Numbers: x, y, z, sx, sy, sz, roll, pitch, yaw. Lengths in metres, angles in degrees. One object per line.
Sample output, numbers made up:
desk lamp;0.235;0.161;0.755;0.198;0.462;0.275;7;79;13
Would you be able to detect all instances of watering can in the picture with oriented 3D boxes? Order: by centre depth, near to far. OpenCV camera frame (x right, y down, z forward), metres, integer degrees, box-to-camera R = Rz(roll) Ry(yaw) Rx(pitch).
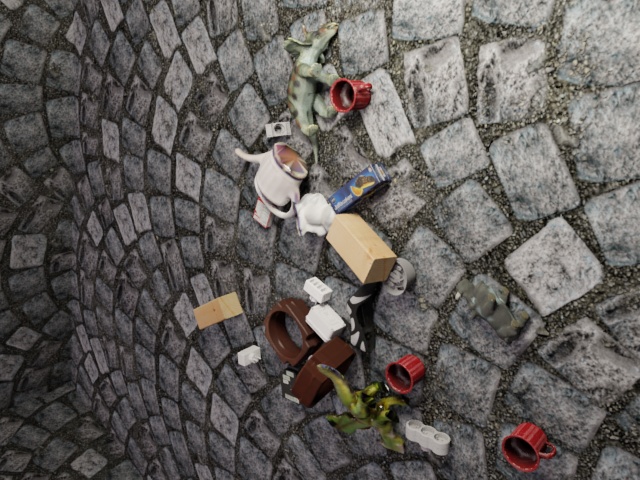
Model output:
watering can;-0.161;-0.234;1.704;0.105;0.352;0.220;-14;-28;-46

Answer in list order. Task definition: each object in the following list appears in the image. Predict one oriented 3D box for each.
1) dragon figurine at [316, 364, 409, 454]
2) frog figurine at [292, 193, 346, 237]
dragon figurine;0.107;0.520;1.550;0.409;0.238;0.125;33;34;-9
frog figurine;0.005;-0.081;1.611;0.159;0.138;0.122;-8;-5;8
